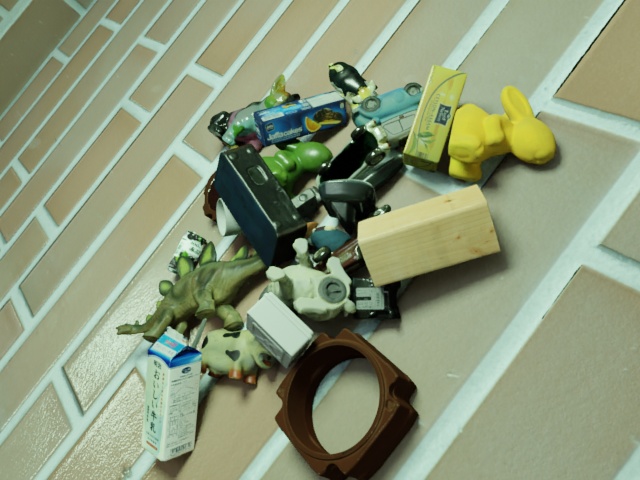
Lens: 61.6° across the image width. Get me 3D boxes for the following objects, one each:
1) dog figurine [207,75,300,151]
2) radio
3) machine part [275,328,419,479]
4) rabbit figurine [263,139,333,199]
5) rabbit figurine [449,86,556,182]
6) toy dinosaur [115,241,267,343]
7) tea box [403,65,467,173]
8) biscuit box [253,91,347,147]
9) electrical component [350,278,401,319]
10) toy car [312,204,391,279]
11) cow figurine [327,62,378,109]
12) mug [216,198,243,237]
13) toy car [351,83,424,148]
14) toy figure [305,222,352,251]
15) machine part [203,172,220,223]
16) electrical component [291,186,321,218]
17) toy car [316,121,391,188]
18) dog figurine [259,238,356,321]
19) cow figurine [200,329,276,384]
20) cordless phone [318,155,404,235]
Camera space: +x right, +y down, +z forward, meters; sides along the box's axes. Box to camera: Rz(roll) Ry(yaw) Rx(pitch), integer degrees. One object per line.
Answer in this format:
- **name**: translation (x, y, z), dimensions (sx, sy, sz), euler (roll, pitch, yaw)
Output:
- **dog figurine**: translation (-0.154, -0.308, 1.325), dimensions (0.219, 0.108, 0.192), euler (-47, 45, -4)
- **radio**: translation (-0.120, -0.070, 1.054), dimensions (0.073, 0.131, 0.230), euler (-26, 70, -29)
- **machine part**: translation (0.037, 0.262, 0.868), dimensions (0.201, 0.087, 0.201), euler (-50, 47, -2)
- **rabbit figurine**: translation (-0.056, -0.159, 1.183), dimensions (0.170, 0.121, 0.159), euler (-27, 42, -3)
- **rabbit figurine**: translation (0.318, -0.175, 0.930), dimensions (0.173, 0.121, 0.162), euler (10, 60, 24)
- **toy dinosaur**: translation (-0.231, 0.099, 1.140), dimensions (0.472, 0.105, 0.199), euler (-22, 49, 10)
- **tea box**: translation (0.209, -0.219, 0.987), dimensions (0.068, 0.098, 0.169), euler (19, 87, 10)
- **biscuit box**: translation (-0.043, -0.267, 1.181), dimensions (0.203, 0.062, 0.059), euler (-19, 40, -15)
- **electrical component**: translation (0.081, 0.101, 0.941), dimensions (0.119, 0.047, 0.074), euler (0, 83, 30)
- **toy car**: translation (0.076, 0.019, 0.976), dimensions (0.202, 0.089, 0.053), euler (-33, 16, 12)
- **cow figurine**: translation (0.080, -0.333, 1.178), dimensions (0.068, 0.098, 0.168), euler (-41, 48, 0)
- **mug**: translation (-0.165, -0.064, 1.165), dimensions (0.081, 0.107, 0.109), euler (169, 96, -65)
- **toy car**: translation (0.151, -0.239, 1.081), dimensions (0.162, 0.109, 0.103), euler (-18, 79, 5)
- **toy figure**: translation (-0.003, -0.002, 1.066), dimensions (0.155, 0.057, 0.064), euler (18, 87, 37)
- **machine part**: translation (-0.200, -0.114, 1.274), dimensions (0.179, 0.056, 0.179), euler (-18, 54, 27)
- **electrical component**: translation (-0.041, -0.074, 1.126), dimensions (0.102, 0.078, 0.045), euler (-37, 65, -6)
- **toy car**: translation (0.063, -0.153, 1.066), dimensions (0.201, 0.056, 0.073), euler (-41, 71, 40)
- **dog figurine**: translation (-0.024, 0.110, 0.984), dimensions (0.121, 0.190, 0.172), euler (-36, 71, -26)
- **cow figurine**: translation (-0.145, 0.208, 1.032), dimensions (0.195, 0.085, 0.127), euler (-4, 68, 35)
- **cordless phone**: translation (0.091, -0.106, 1.013), dimensions (0.184, 0.146, 0.089), euler (-40, 74, -3)
